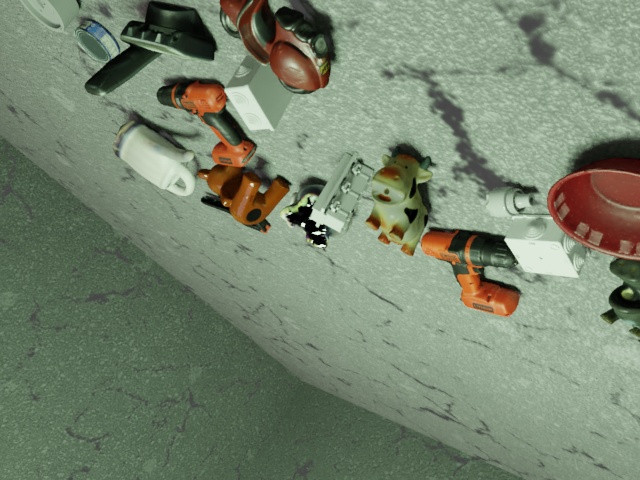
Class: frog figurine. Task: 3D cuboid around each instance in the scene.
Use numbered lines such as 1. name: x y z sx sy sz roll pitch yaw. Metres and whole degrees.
1. frog figurine: 0.003 -0.053 1.060 0.138 0.122 0.160 18 -169 14

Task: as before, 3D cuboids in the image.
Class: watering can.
1. watering can: -0.391 -0.206 1.245 0.224 0.105 0.344 37 160 -7
